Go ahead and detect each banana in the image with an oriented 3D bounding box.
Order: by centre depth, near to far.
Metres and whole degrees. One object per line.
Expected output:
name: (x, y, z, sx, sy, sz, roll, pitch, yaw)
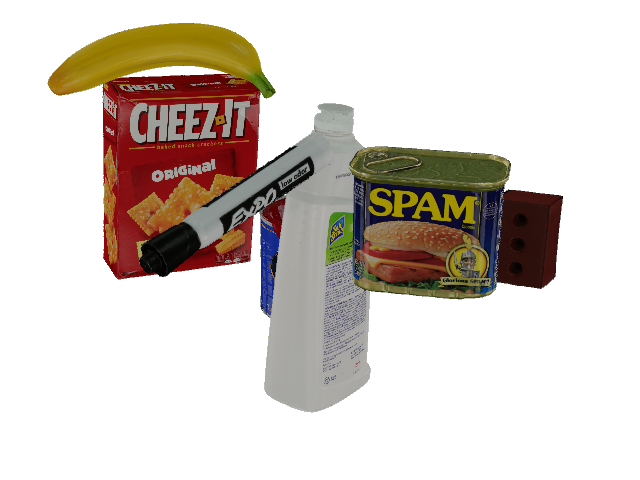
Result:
banana: (-0.139, -0.161, 0.943, 0.197, 0.069, 0.037, -1, -33, -4)

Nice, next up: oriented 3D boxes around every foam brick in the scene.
foam brick: (0.182, -0.002, 0.952, 0.053, 0.078, 0.051, 8, 17, 24)

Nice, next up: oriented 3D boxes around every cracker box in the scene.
cracker box: (-0.156, -0.072, 1.190, 0.164, 0.214, 0.072, -6, 26, -25)

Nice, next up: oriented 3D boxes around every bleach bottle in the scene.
bleach bottle: (0.006, 0.011, 0.884, 0.068, 0.251, 0.102, 18, 24, 30)

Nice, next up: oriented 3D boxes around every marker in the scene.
marker: (-0.040, -0.018, 0.524, 0.120, 0.020, 0.020, -36, 22, -33)

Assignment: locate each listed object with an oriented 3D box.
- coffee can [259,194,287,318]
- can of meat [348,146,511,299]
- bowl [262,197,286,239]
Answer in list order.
coffee can: (-0.028, 0.024, 1.391, 0.103, 0.140, 0.103, 1, 26, -1)
can of meat: (0.070, -0.011, 0.700, 0.102, 0.084, 0.057, 5, 24, 12)
bowl: (0.023, -0.010, 1.084, 0.162, 0.055, 0.162, -5, 15, 1)
